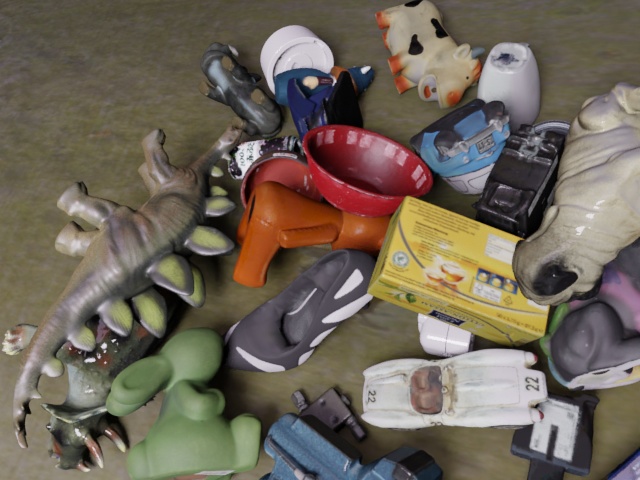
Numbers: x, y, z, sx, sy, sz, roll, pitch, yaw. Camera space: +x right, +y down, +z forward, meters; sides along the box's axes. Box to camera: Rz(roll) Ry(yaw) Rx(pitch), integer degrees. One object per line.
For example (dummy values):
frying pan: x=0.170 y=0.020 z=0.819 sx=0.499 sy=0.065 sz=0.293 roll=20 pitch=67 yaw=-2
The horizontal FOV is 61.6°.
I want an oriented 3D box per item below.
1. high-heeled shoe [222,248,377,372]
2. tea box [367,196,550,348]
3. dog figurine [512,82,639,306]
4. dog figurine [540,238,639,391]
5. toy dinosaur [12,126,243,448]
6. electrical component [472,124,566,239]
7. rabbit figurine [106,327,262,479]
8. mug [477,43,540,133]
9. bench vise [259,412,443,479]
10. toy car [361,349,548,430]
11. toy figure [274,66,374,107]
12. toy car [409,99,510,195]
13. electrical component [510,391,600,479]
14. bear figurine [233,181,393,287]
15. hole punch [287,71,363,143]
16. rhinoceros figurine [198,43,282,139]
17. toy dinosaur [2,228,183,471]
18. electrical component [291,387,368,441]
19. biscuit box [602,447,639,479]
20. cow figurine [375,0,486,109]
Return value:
high-heeled shoe: x=-0.044 y=0.086 z=0.627 sx=0.249 sy=0.145 sz=0.086 roll=-23 pitch=58 yaw=5
tea box: x=0.146 y=0.034 z=0.555 sx=0.170 sy=0.068 sz=0.098 roll=22 pitch=67 yaw=2
dog figurine: x=0.245 y=-0.044 z=0.511 sx=0.190 sy=0.121 sz=0.172 roll=-34 pitch=31 yaw=12
dog figurine: x=0.312 y=0.033 z=0.558 sx=0.192 sy=0.108 sz=0.219 roll=-13 pitch=57 yaw=16
toy dinosaur: x=-0.224 y=0.011 z=0.658 sx=0.199 sy=0.105 sz=0.471 roll=33 pitch=59 yaw=7
electrical component: x=0.225 y=-0.046 z=0.606 sx=0.058 sy=0.134 sz=0.115 roll=27 pitch=77 yaw=29
rabbit figurine: x=-0.157 y=0.182 z=0.610 sx=0.159 sy=0.121 sz=0.170 roll=8 pitch=55 yaw=-23
mug: x=0.251 y=-0.209 z=0.697 sx=0.081 sy=0.107 sz=0.109 roll=26 pitch=77 yaw=27
bench vise: x=0.015 y=0.295 z=0.524 sx=0.224 sy=0.129 sz=0.240 roll=27 pitch=96 yaw=19
toy car: x=0.132 y=0.157 z=0.557 sx=0.202 sy=0.056 sz=0.073 roll=-16 pitch=57 yaw=36
toy figure: x=0.009 y=-0.233 z=0.811 sx=0.154 sy=0.057 sz=0.064 roll=-8 pitch=35 yaw=-12
toy car: x=0.187 y=-0.109 z=0.666 sx=0.109 sy=0.102 sz=0.162 roll=-32 pitch=14 yaw=1
electrical component: x=0.228 y=0.205 z=0.529 sx=0.075 sy=0.047 sz=0.119 roll=7 pitch=67 yaw=23
bear figurine: x=0.000 y=-0.005 z=0.683 sx=0.196 sy=0.131 sz=0.120 roll=13 pitch=35 yaw=-19
hole punch: x=-0.001 y=-0.160 z=0.749 sx=0.092 sy=0.142 sz=0.116 roll=2 pitch=51 yaw=18
rhinoceros figurine: x=-0.127 y=-0.242 z=0.846 sx=0.190 sy=0.112 sz=0.073 roll=50 pitch=115 yaw=19
toy dinosaur: x=-0.256 y=0.099 z=0.718 sx=0.192 sy=0.131 sz=0.405 roll=23 pitch=65 yaw=10
electrical component: x=0.008 y=0.203 z=0.621 sx=0.063 sy=0.021 sz=0.094 roll=-40 pitch=58 yaw=-4
biscuit box: x=0.285 y=0.239 z=0.486 sx=0.203 sy=0.059 sz=0.063 roll=-39 pitch=59 yaw=-3
cow figurine: x=0.162 y=-0.267 z=0.775 sx=0.127 sy=0.085 sz=0.195 roll=-20 pitch=59 yaw=16
